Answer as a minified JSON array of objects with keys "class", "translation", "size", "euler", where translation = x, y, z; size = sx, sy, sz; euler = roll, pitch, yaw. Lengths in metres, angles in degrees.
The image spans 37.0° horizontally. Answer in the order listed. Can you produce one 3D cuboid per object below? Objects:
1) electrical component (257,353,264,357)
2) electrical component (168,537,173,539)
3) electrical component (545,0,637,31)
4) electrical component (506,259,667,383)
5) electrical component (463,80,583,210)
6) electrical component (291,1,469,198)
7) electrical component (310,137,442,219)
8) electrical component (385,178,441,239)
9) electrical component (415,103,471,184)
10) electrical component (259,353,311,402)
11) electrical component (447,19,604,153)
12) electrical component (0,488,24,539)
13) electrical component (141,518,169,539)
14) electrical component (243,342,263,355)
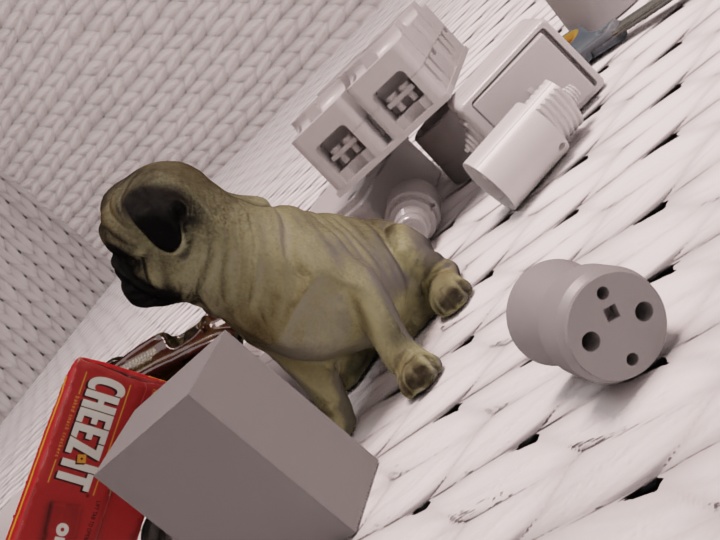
[{"class":"electrical component","translation":[-0.072,0.081,0.778],"size":[0.078,0.040,0.040],"euler":[-46,13,8]},{"class":"electrical component","translation":[-0.090,0.163,0.583],"size":[0.048,0.048,0.062],"euler":[-27,31,58]},{"class":"electrical component","translation":[0.186,-0.239,0.831],"size":[0.108,0.060,0.108],"euler":[-45,13,13]},{"class":"electrical component","translation":[0.088,0.019,0.420],"size":[0.045,0.045,0.055],"euler":[-50,13,-7]},{"class":"electrical component","translation":[0.106,-0.081,0.664],"size":[0.081,0.043,0.043],"euler":[-48,12,-2]},{"class":"electrical component","translation":[0.017,-0.137,0.812],"size":[0.105,0.060,0.186],"euler":[-41,10,21]},{"class":"electrical component","translation":[0.001,-0.043,0.871],"size":[0.109,0.056,0.108],"euler":[-37,16,40]},{"class":"electrical component","translation":[0.038,-0.037,0.768],"size":[0.040,0.040,0.078],"euler":[-44,14,19]},{"class":"electrical component","translation":[0.075,-0.102,0.821],"size":[0.055,0.047,0.055],"euler":[-45,13,13]},{"class":"electrical component","translation":[-0.049,0.072,0.722],"size":[0.081,0.043,0.043],"euler":[-31,21,53]},{"class":"electrical component","translation":[0.106,-0.113,0.719],"size":[0.096,0.062,0.061],"euler":[-47,13,6]},{"class":"electrical component","translation":[-0.220,0.202,0.791],"size":[0.064,0.099,0.099],"euler":[-20,30,52]},{"class":"electrical component","translation":[-0.103,0.158,0.640],"size":[0.045,0.045,0.055],"euler":[-55,14,-29]},{"class":"electrical component","translation":[-0.070,0.055,0.844],"size":[0.043,0.043,0.081],"euler":[-47,13,7]}]
